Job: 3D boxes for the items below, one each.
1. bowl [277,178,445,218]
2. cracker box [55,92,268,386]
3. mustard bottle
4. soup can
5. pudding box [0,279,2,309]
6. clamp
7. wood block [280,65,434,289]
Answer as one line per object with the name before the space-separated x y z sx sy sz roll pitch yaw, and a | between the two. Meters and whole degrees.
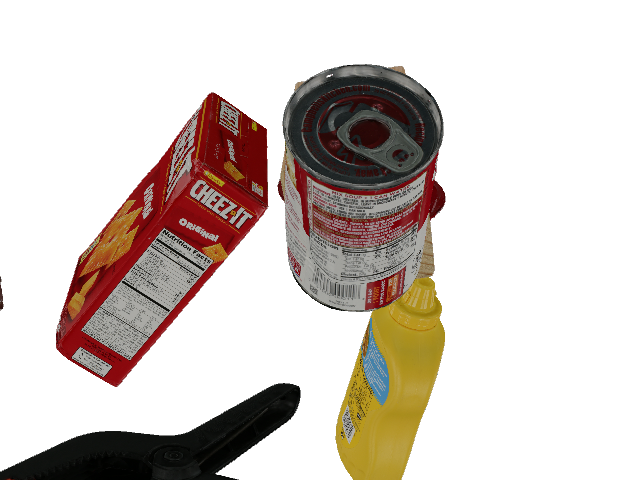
bowl | 0.038 -0.026 1.036 0.162 0.055 0.162 3 28 -2
cracker box | -0.135 -0.005 0.913 0.072 0.214 0.164 34 21 -19
mustard bottle | 0.060 0.108 0.878 0.058 0.192 0.096 5 35 -13
soup can | 0.017 -0.020 0.488 0.068 0.068 0.102 0 -35 -1
pudding box | -0.337 0.050 0.887 0.114 0.039 0.089 10 26 20
clamp | -0.078 0.127 0.584 0.209 0.036 0.165 0 20 -15
wood block | 0.027 -0.052 0.770 0.091 0.090 0.206 -8 24 5
